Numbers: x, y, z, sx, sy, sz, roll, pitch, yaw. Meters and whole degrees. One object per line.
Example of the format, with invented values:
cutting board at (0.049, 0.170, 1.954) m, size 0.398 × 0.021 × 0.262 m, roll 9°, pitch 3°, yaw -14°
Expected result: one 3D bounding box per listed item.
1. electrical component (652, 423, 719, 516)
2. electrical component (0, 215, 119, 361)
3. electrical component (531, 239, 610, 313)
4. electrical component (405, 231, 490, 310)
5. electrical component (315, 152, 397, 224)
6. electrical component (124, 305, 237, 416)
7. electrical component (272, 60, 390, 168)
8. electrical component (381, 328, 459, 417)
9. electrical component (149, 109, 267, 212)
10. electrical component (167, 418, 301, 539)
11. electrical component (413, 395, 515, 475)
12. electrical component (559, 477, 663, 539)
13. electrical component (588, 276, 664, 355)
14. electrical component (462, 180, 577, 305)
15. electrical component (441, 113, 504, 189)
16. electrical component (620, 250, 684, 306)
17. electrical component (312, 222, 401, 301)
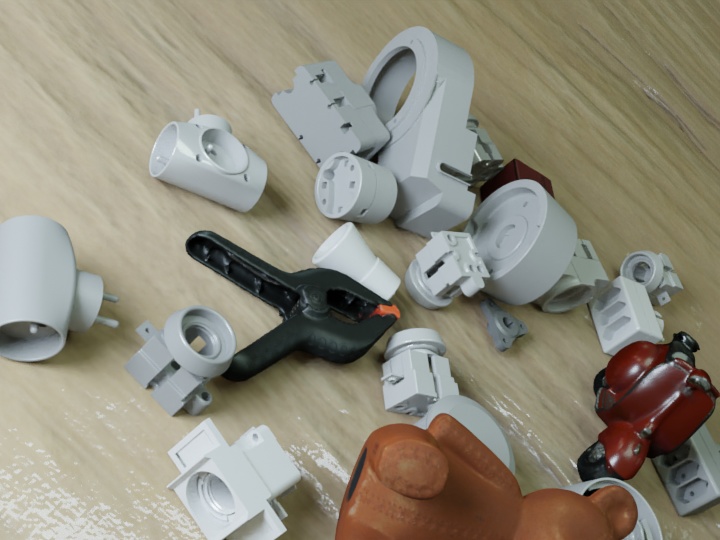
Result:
electrical component at (0.316, 0.179, 1.002) m, size 0.076 × 0.047 × 0.083 m, roll 5°, pitch 54°, yaw -43°
electrical component at (-0.181, 0.016, 0.645) m, size 0.079 × 0.044 × 0.077 m, roll 19°, pitch 45°, yaw -33°
electrical component at (0.189, 0.004, 1.029) m, size 0.089 × 0.050 × 0.055 m, roll 7°, pitch 52°, yaw -42°
electrical component at (0.071, 0.002, 0.906) m, size 0.048 × 0.055 × 0.066 m, roll 3°, pitch 55°, yaw -45°
electrical component at (-0.002, -0.066, 0.896) m, size 0.047 × 0.055 × 0.055 m, roll 11°, pitch 49°, yaw -44°
electrical component at (-0.109, 0.054, 0.674) m, size 0.066 × 0.055 × 0.048 m, roll 47°, pitch 36°, yaw -2°
electrical component at (-0.023, -0.133, 0.938) m, size 0.089 × 0.050 × 0.056 m, roll 54°, pitch 37°, yaw 8°
electrical component at (0.044, 0.078, 0.819) m, size 0.066 × 0.048 × 0.055 m, roll 16°, pitch 54°, yaw -36°
electrical component at (-0.114, -0.090, 0.811) m, size 0.077 × 0.044 × 0.079 m, roll 21°, pitch 44°, yaw -32°
electrical component at (-0.074, 0.129, 0.654) m, size 0.081 × 0.042 × 0.064 m, roll 54°, pitch 33°, yaw 7°
electrical component at (0.070, 0.136, 0.785) m, size 0.080 × 0.051 × 0.080 m, roll 27°, pitch 41°, yaw -26°
electrical component at (0.188, 0.213, 0.845) m, size 0.099 × 0.064 × 0.099 m, roll 15°, pitch 58°, yaw -26°
electrical component at (0.277, 0.053, 1.076) m, size 0.077 × 0.047 × 0.065 m, roll 19°, pitch 45°, yaw -34°
electrical component at (0.145, -0.020, 0.962) m, size 0.060 × 0.108 × 0.108 m, roll 34°, pitch 38°, yaw -28°
electrical component at (0.097, -0.115, 1.040) m, size 0.078 × 0.058 × 0.057 m, roll -8°, pitch 66°, yaw -48°
electrical component at (0.312, 0.006, 1.159) m, size 0.055 × 0.048 × 0.066 m, roll 17°, pitch 46°, yaw -46°
electrical component at (0.000, 0.000, 0.849) m, size 0.065 × 0.044 × 0.044 m, roll 44°, pitch 36°, yaw -13°
